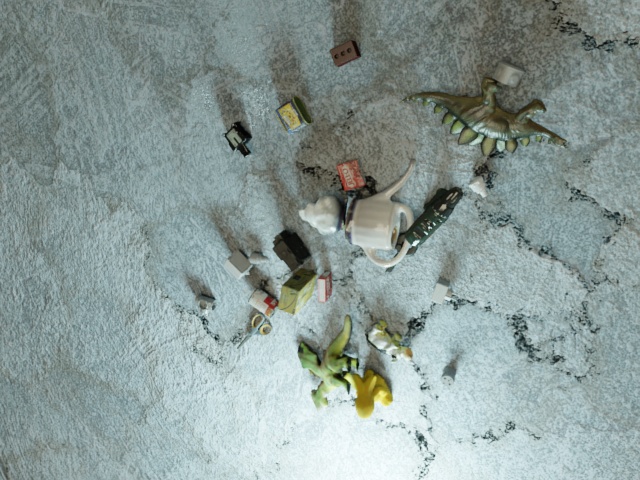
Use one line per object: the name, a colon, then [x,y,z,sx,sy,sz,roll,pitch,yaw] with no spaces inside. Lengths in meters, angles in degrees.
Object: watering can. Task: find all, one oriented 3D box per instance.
watering can: [0.194,-0.091,1.639,0.225,0.104,0.347,8,-89,23]

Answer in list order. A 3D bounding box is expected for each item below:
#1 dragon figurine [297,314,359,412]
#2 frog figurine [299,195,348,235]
dragon figurine: [0.018,0.434,1.848,0.243,0.123,0.406,6,-75,28]
frog figurine: [0.005,-0.086,1.701,0.159,0.125,0.134,7,-53,7]
